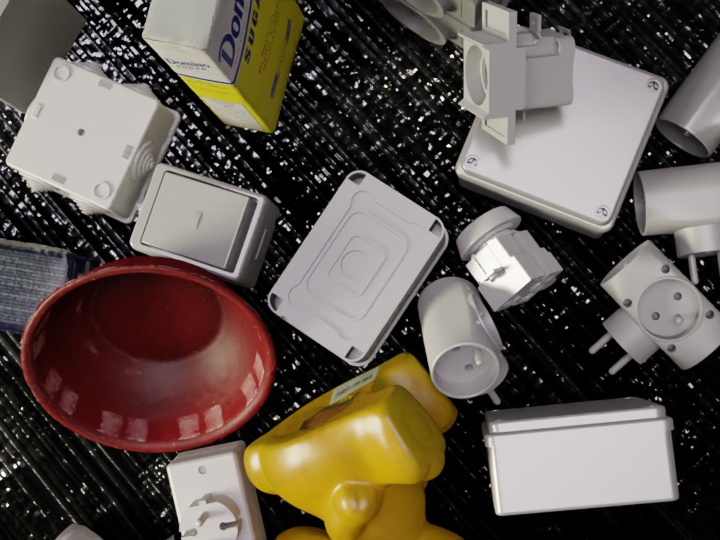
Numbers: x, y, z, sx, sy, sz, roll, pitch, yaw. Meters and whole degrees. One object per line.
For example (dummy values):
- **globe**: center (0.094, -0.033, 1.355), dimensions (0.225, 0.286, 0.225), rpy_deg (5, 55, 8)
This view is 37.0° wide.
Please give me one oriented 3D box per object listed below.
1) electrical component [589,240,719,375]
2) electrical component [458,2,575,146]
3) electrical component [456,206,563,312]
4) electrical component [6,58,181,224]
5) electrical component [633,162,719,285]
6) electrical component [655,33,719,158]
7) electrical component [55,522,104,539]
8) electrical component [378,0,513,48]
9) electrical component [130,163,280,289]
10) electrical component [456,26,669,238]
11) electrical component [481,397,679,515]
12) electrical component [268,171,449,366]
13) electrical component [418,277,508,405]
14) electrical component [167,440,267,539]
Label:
- **electrical component**: center (0.187, 0.035, 0.705), dimensions (0.079, 0.044, 0.077), rpy_deg (-44, 87, 12)
- **electrical component**: center (0.097, -0.122, 0.662), dimensions (0.064, 0.042, 0.081), rpy_deg (-8, 114, -13)
- **electrical component**: center (0.096, -0.008, 0.715), dimensions (0.048, 0.066, 0.055), rpy_deg (-46, 70, 34)
- **electrical component**: center (-0.188, -0.091, 0.755), dimensions (0.100, 0.048, 0.099), rpy_deg (24, 87, 8)
- **electrical component**: center (0.226, -0.030, 0.709), dimensions (0.077, 0.043, 0.079), rpy_deg (-6, 83, 5)
- **electrical component**: center (0.252, -0.108, 0.715), dimensions (0.079, 0.043, 0.077), rpy_deg (36, 88, 8)
- **electrical component**: center (-0.182, 0.203, 0.724), dimensions (0.055, 0.045, 0.045), rpy_deg (34, 88, 9)
- **electrical component**: center (0.012, -0.226, 0.721), dimensions (0.186, 0.105, 0.060), rpy_deg (35, 88, 8)
- **electrical component**: center (-0.112, -0.032, 0.734), dimensions (0.096, 0.061, 0.061), rpy_deg (18, 86, 7)
- **electrical component**: center (0.133, -0.091, 0.719), dimensions (0.109, 0.056, 0.108), rpy_deg (22, 86, 8)
- **electrical component**: center (0.133, 0.114, 0.670), dimensions (0.109, 0.109, 0.056), rpy_deg (-6, 86, 5)
- **electrical component**: center (0.000, 0.000, 0.722), dimensions (0.078, 0.057, 0.113), rpy_deg (33, 88, 8)
- **electrical component**: center (0.072, 0.055, 0.704), dimensions (0.044, 0.077, 0.079), rpy_deg (-28, 119, 13)
- **electrical component**: center (-0.095, 0.162, 0.697), dimensions (0.047, 0.075, 0.083), rpy_deg (-12, 93, 4)
